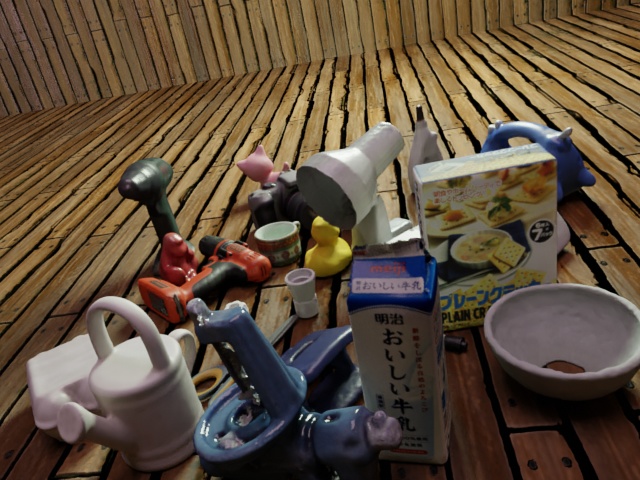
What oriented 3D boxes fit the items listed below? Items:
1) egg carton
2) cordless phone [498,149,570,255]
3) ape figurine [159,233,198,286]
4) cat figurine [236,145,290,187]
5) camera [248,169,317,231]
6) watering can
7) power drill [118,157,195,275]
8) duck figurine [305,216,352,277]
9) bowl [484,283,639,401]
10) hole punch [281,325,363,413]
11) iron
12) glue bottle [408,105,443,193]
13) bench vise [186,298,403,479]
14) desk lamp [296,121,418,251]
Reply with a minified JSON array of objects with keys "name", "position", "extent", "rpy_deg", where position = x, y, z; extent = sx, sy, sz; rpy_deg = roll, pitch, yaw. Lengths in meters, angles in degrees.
[{"name":"egg carton","position":[-0.313,0.184,0.733],"extent":[0.107,0.069,0.149],"rpy_deg":[-24,29,-24]},{"name":"cordless phone","position":[0.291,-0.052,0.825],"extent":[0.148,0.185,0.093],"rpy_deg":[-31,33,-34]},{"name":"ape figurine","position":[-0.244,0.031,0.979],"extent":[0.076,0.092,0.078],"rpy_deg":[5,31,29]},{"name":"cat figurine","position":[-0.114,-0.147,1.246],"extent":[0.127,0.118,0.067],"rpy_deg":[7,32,32]},{"name":"camera","position":[-0.053,-0.069,1.089],"extent":[0.143,0.101,0.136],"rpy_deg":[-21,28,-17]},{"name":"watering can","position":[-0.197,0.150,0.615],"extent":[0.100,0.194,0.173],"rpy_deg":[-7,27,10]},{"name":"power drill","position":[-0.291,-0.049,1.024],"extent":[0.075,0.209,0.229],"rpy_deg":[-12,27,-1]},{"name":"duck figurine","position":[0.009,0.003,0.940],"extent":[0.077,0.086,0.105],"rpy_deg":[1,29,23]},{"name":"bowl","position":[0.266,0.120,0.623],"extent":[0.167,0.075,0.167],"rpy_deg":[-9,27,5]},{"name":"hole punch","position":[-0.009,0.147,0.662],"extent":[0.100,0.091,0.109],"rpy_deg":[11,35,38]},{"name":"iron","position":[0.366,-0.157,1.048],"extent":[0.119,0.142,0.257],"rpy_deg":[-22,29,-20]},{"name":"glue bottle","position":[0.204,-0.180,1.122],"extent":[0.078,0.173,0.037],"rpy_deg":[-25,30,-24]},{"name":"bench vise","position":[-0.033,0.143,0.536],"extent":[0.207,0.220,0.121],"rpy_deg":[-9,27,6]},{"name":"desk lamp","position":[0.076,-0.065,0.904],"extent":[0.204,0.214,0.117],"rpy_deg":[-31,32,-33]}]
